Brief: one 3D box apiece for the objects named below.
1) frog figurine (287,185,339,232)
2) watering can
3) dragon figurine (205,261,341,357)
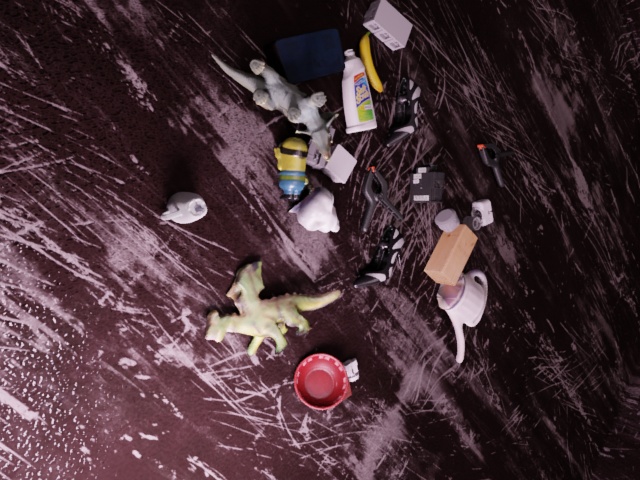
[{"bbox_3d":[0.005,-0.076,1.517,0.158,0.121,0.140,43,48,-16],"label":"frog figurine"},{"bbox_3d":[0.520,0.258,1.891,0.222,0.104,0.352,33,72,-30],"label":"watering can"},{"bbox_3d":[-0.140,0.170,1.433,0.416,0.121,0.241,-36,103,-30],"label":"dragon figurine"}]
